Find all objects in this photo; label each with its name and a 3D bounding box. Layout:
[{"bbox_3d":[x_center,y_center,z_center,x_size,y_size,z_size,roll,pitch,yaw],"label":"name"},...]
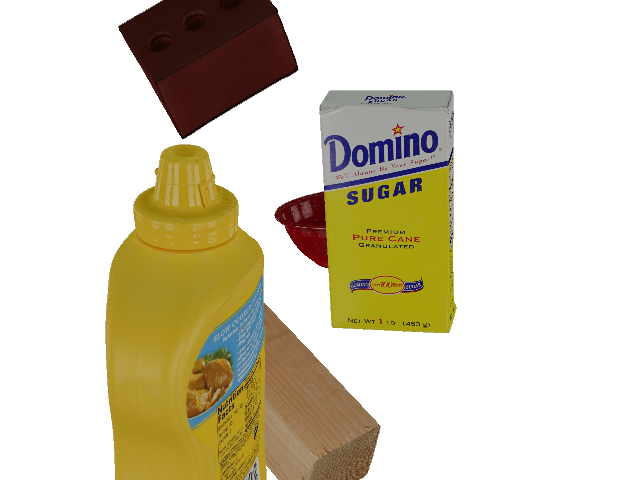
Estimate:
[{"bbox_3d":[0.037,-0.010,1.067,0.162,0.055,0.162,-6,15,1],"label":"bowl"},{"bbox_3d":[-0.061,-0.106,0.588,0.078,0.053,0.051,-32,-31,-4],"label":"foam brick"},{"bbox_3d":[-0.055,0.052,0.450,0.058,0.192,0.096,11,28,17],"label":"mustard bottle"},{"bbox_3d":[-0.039,0.176,1.157,0.090,0.090,0.206,-22,50,-32],"label":"wood block"},{"bbox_3d":[0.051,-0.020,0.779,0.093,0.176,0.048,1,26,12],"label":"sugar box"}]
